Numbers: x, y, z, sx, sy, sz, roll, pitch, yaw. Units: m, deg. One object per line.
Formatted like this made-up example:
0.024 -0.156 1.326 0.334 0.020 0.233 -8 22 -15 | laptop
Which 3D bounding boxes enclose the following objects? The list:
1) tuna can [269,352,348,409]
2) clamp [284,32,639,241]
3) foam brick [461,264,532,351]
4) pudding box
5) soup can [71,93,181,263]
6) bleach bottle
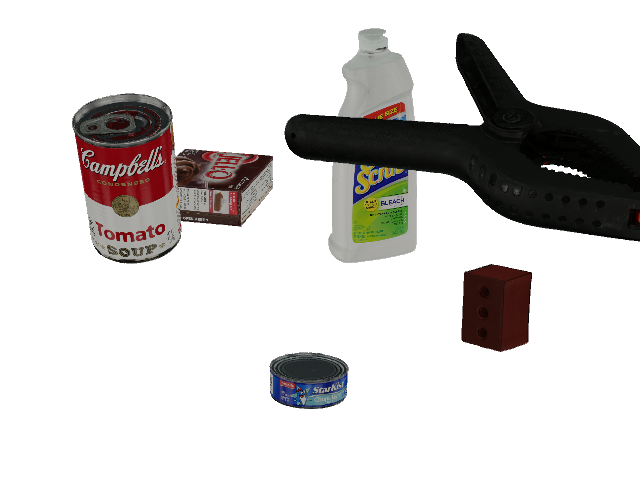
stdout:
-0.013 0.152 1.160 0.086 0.034 0.086 2 14 -1 | tuna can
0.094 -0.051 0.593 0.164 0.036 0.210 -26 43 -28 | clamp
0.182 0.069 1.105 0.053 0.078 0.051 12 19 42 | foam brick
-0.100 -0.051 0.986 0.090 0.039 0.113 4 24 11 | pudding box
-0.135 -0.043 0.756 0.068 0.102 0.068 0 37 0 | soup can
0.054 -0.104 1.171 0.102 0.251 0.068 -9 25 -10 | bleach bottle
